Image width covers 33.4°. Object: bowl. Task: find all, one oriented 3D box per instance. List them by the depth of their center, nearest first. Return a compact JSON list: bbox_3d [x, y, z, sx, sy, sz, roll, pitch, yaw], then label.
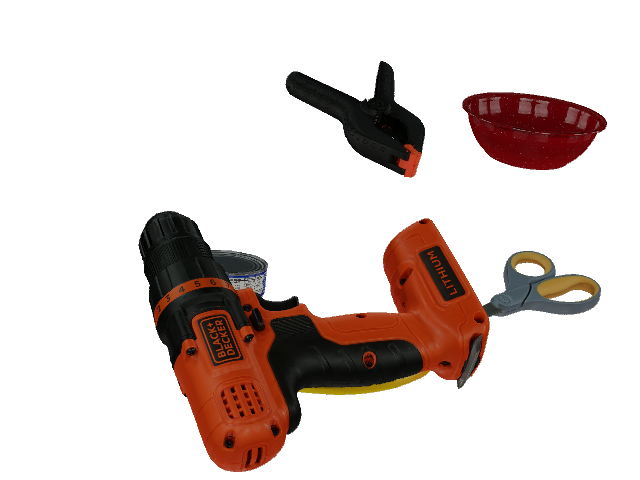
[{"bbox_3d":[0.237,-0.120,1.204,0.162,0.055,0.162,5,23,-2],"label":"bowl"}]

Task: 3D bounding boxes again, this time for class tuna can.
[{"bbox_3d":[-0.099,0.037,1.127,0.086,0.034,0.086,6,14,-2],"label":"tuna can"}]

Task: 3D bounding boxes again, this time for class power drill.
[{"bbox_3d":[-0.007,0.041,0.653,0.187,0.184,0.057,-12,-38,-18],"label":"power drill"}]

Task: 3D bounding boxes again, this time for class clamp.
[{"bbox_3d":[0.040,-0.123,1.045,0.120,0.039,0.171,-10,41,-15],"label":"clamp"}]

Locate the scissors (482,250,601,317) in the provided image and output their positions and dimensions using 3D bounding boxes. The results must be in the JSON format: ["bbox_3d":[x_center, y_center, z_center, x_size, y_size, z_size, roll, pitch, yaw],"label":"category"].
[{"bbox_3d":[0.155,0.045,0.936,0.201,0.016,0.096,-5,34,-26],"label":"scissors"}]

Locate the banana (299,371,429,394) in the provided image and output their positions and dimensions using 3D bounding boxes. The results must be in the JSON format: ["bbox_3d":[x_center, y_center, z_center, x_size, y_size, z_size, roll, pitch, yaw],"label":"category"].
[{"bbox_3d":[-0.014,0.093,0.844,0.198,0.037,0.069,9,28,12],"label":"banana"}]
